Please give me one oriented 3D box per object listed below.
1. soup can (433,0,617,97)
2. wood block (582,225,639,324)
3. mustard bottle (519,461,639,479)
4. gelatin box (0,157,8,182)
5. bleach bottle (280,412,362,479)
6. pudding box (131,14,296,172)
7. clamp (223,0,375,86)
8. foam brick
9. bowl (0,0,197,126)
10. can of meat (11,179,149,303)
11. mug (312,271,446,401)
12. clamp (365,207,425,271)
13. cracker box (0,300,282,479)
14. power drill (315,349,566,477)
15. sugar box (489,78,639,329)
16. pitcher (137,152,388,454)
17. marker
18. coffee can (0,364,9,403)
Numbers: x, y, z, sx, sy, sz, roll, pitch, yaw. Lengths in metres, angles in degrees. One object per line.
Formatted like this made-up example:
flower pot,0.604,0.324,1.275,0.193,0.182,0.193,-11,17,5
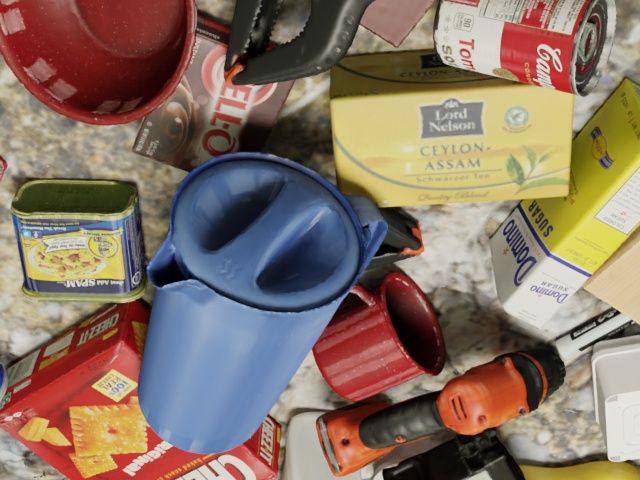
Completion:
soup can,0.135,-0.139,0.705,0.102,0.068,0.068,19,133,29
wood block,0.293,-0.034,0.791,0.090,0.090,0.206,31,123,-19
mustard bottle,0.260,0.257,1.029,0.191,0.058,0.096,-5,119,6
gelatin box,-0.290,-0.028,0.824,0.089,0.073,0.030,-25,124,18
bleach bottle,-0.018,0.283,1.046,0.068,0.102,0.251,6,134,-10
pudding box,-0.078,-0.101,0.783,0.090,0.039,0.114,20,126,-14
clamp,0.002,-0.181,0.681,0.210,0.036,0.164,-37,74,33
foam brick,0.053,-0.180,0.712,0.051,0.053,0.078,29,122,-19
bowl,-0.143,-0.161,0.711,0.162,0.055,0.162,8,113,20
can of meat,-0.191,0.000,0.853,0.102,0.057,0.084,1,125,1
mug,0.039,0.077,0.883,0.082,0.093,0.117,-28,126,26
clamp,-0.006,0.001,0.850,0.171,0.039,0.120,10,149,-19
cracker box,-0.163,0.168,0.968,0.164,0.072,0.213,-29,121,22
power drill,0.104,0.143,0.915,0.188,0.057,0.184,-26,167,33
sugar box,0.196,-0.025,0.798,0.048,0.093,0.176,28,122,-17
pitcher,-0.055,0.057,0.790,0.149,0.145,0.243,20,140,-4
marker,0.257,0.066,0.911,0.121,0.020,0.020,-33,119,24
coffee can,-0.348,0.098,0.902,0.103,0.103,0.140,-21,123,17
